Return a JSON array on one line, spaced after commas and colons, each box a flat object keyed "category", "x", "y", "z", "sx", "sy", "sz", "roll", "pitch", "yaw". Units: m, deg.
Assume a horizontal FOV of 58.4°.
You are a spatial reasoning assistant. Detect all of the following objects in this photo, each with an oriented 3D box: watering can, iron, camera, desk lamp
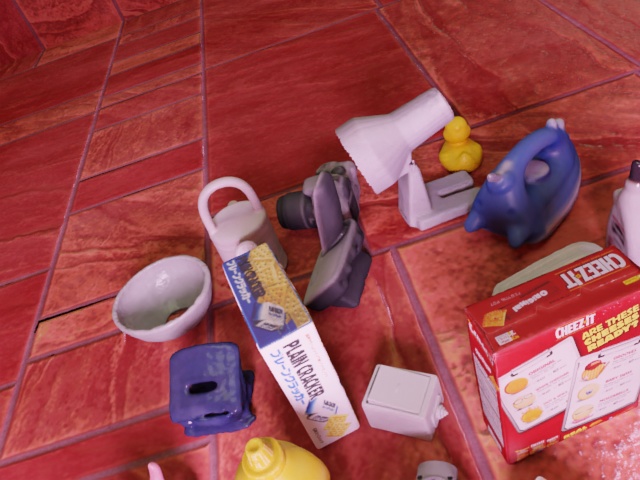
[{"category": "watering can", "x": -0.124, "y": -0.015, "z": 0.921, "sx": 0.101, "sy": 0.194, "sz": 0.172, "roll": -38, "pitch": 43, "yaw": -19}, {"category": "iron", "x": 0.326, "y": -0.109, "z": 0.875, "sx": 0.118, "sy": 0.142, "sz": 0.259, "roll": 24, "pitch": 57, "yaw": 40}, {"category": "camera", "x": -0.004, "y": -0.075, "z": 1.009, "sx": 0.136, "sy": 0.101, "sz": 0.143, "roll": -6, "pitch": 42, "yaw": 17}, {"category": "desk lamp", "x": 0.145, "y": -0.126, "z": 0.915, "sx": 0.203, "sy": 0.214, "sz": 0.117, "roll": -21, "pitch": 40, "yaw": 0}]

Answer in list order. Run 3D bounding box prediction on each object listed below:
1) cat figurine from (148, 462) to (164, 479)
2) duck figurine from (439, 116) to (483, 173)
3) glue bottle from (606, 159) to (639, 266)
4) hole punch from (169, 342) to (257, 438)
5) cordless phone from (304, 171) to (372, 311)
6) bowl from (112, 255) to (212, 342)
[{"category": "cat figurine", "x": -0.201, "y": 0.317, "z": 0.644, "sx": 0.067, "sy": 0.118, "sz": 0.128, "roll": -2, "pitch": 44, "yaw": 21}, {"category": "duck figurine", "x": 0.249, "y": -0.177, "z": 1.028, "sx": 0.077, "sy": 0.086, "sz": 0.104, "roll": -14, "pitch": 41, "yaw": 9}, {"category": "glue bottle", "x": 0.400, "y": -0.033, "z": 0.734, "sx": 0.037, "sy": 0.173, "sz": 0.078, "roll": -17, "pitch": 40, "yaw": 4}, {"category": "hole punch", "x": -0.147, "y": 0.201, "z": 0.771, "sx": 0.108, "sy": 0.091, "sz": 0.101, "roll": -12, "pitch": 41, "yaw": 10}, {"category": "cordless phone", "x": 0.008, "y": 0.003, "z": 0.852, "sx": 0.094, "sy": 0.185, "sz": 0.147, "roll": -4, "pitch": 43, "yaw": 19}, {"category": "bowl", "x": -0.242, "y": 0.106, "z": 0.929, "sx": 0.167, "sy": 0.075, "sz": 0.167, "roll": -12, "pitch": 41, "yaw": 11}]
